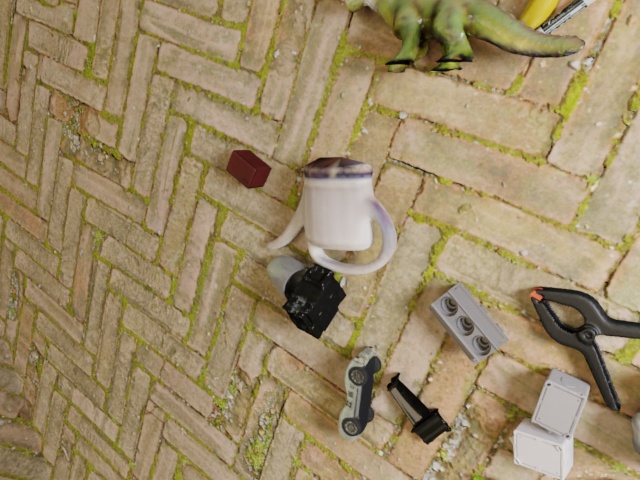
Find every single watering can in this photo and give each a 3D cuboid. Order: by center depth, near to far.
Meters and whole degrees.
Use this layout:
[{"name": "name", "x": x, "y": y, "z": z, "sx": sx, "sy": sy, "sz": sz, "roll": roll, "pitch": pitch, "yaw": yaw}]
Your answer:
[{"name": "watering can", "x": 0.003, "y": -0.051, "z": 1.013, "sx": 0.348, "sy": 0.104, "sz": 0.223, "roll": 8, "pitch": 103, "yaw": 43}]

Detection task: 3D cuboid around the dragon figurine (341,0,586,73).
[{"name": "dragon figurine", "x": 0.203, "y": -0.391, "z": 0.818, "sx": 0.411, "sy": 0.122, "sz": 0.242, "roll": 7, "pitch": 95, "yaw": 32}]

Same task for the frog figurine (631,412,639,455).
[{"name": "frog figurine", "x": 0.519, "y": 0.258, "z": 0.734, "sx": 0.136, "sy": 0.121, "sz": 0.163, "roll": -21, "pitch": 51, "yaw": 43}]
